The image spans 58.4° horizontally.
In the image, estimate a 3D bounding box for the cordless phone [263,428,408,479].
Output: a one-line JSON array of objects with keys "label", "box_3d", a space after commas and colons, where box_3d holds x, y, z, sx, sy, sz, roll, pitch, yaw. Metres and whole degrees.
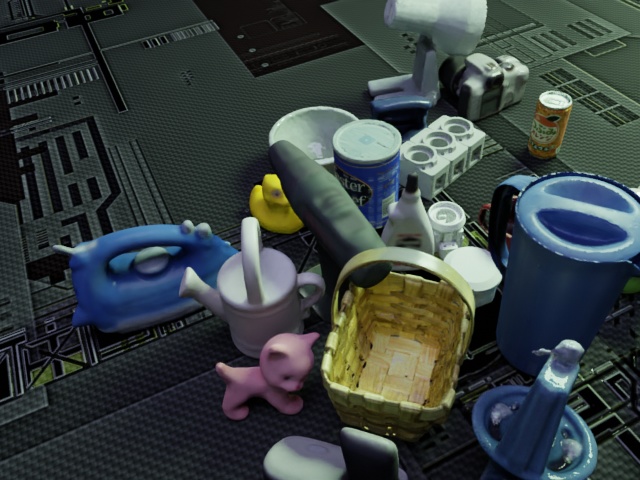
[{"label": "cordless phone", "box_3d": [0.013, 0.216, 0.561, 0.147, 0.185, 0.094, 10, 48, 14]}]

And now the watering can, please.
[{"label": "watering can", "box_3d": [-0.085, 0.058, 0.715, 0.173, 0.194, 0.100, -21, 48, -14]}]

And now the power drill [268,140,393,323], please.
[{"label": "power drill", "box_3d": [0.007, 0.003, 0.750, 0.076, 0.209, 0.228, -28, 50, -21]}]

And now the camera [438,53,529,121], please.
[{"label": "camera", "box_3d": [0.307, -0.318, 1.109, 0.143, 0.101, 0.136, -25, 49, -18]}]

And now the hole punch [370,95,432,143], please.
[{"label": "hole punch", "box_3d": [0.144, -0.237, 1.051, 0.108, 0.091, 0.101, -6, 46, -1]}]

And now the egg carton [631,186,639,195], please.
[{"label": "egg carton", "box_3d": [0.503, -0.025, 0.832, 0.107, 0.069, 0.150, -19, 48, -13]}]

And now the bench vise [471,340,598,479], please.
[{"label": "bench vise", "box_3d": [0.199, 0.205, 0.531, 0.121, 0.220, 0.207, 10, 48, 14]}]

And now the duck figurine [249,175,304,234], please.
[{"label": "duck figurine", "box_3d": [-0.071, -0.068, 0.910, 0.104, 0.086, 0.078, 32, 56, 30]}]

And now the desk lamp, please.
[{"label": "desk lamp", "box_3d": [0.198, -0.365, 1.085, 0.203, 0.214, 0.117, -11, 46, -5]}]

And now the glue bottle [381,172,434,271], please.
[{"label": "glue bottle", "box_3d": [0.122, -0.025, 0.792, 0.078, 0.173, 0.037, -6, 46, 0]}]

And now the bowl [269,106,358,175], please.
[{"label": "bowl", "box_3d": [-0.004, -0.157, 0.999, 0.167, 0.075, 0.167, -2, 46, 3]}]

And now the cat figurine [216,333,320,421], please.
[{"label": "cat figurine", "box_3d": [-0.060, 0.152, 0.675, 0.128, 0.118, 0.067, -7, 46, -2]}]

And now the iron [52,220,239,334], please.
[{"label": "iron", "box_3d": [-0.225, 0.028, 0.792, 0.258, 0.142, 0.118, -16, 47, -10]}]
